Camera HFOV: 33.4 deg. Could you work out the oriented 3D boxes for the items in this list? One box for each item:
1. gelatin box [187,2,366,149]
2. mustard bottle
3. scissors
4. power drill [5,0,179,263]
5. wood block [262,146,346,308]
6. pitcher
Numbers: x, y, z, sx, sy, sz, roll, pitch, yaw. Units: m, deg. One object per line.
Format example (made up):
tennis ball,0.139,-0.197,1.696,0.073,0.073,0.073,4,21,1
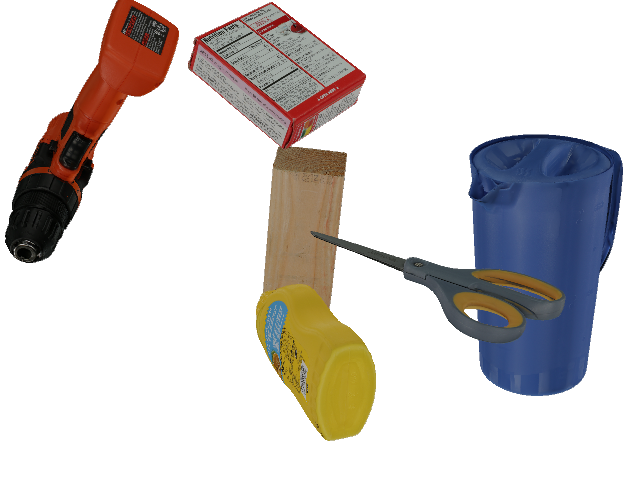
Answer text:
gelatin box,-0.028,-0.107,0.681,0.089,0.030,0.073,40,50,16
mustard bottle,-0.015,0.094,0.980,0.058,0.096,0.192,-9,26,-22
scissors,0.071,0.032,0.764,0.202,0.016,0.096,12,27,17
power drill,-0.188,-0.090,0.857,0.057,0.188,0.184,29,33,-21
wood block,-0.022,-0.007,1.366,0.090,0.206,0.090,6,25,0
pitcher,0.221,0.022,1.051,0.149,0.243,0.145,1,25,10
